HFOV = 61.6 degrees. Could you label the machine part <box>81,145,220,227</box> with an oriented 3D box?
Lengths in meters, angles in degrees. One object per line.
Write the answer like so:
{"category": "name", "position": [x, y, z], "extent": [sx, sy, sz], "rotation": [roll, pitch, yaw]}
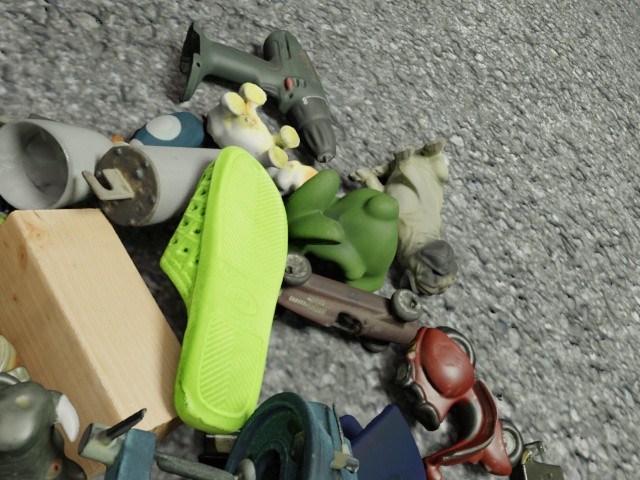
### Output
{"category": "machine part", "position": [-0.144, -0.058, 0.560], "extent": [0.079, 0.079, 0.243], "rotation": [49, 20, 8]}

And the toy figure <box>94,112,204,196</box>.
{"category": "toy figure", "position": [-0.204, -0.101, 0.619], "extent": [0.064, 0.057, 0.154], "rotation": [17, 42, 34]}

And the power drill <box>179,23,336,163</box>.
{"category": "power drill", "position": [-0.085, -0.212, 0.739], "extent": [0.207, 0.086, 0.232], "rotation": [3, 57, -22]}

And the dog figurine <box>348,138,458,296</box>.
{"category": "dog figurine", "position": [0.143, -0.029, 0.741], "extent": [0.172, 0.121, 0.190], "rotation": [-23, 91, -42]}

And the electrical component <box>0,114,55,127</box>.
{"category": "electrical component", "position": [-0.305, -0.104, 0.586], "extent": [0.094, 0.021, 0.063], "rotation": [19, 53, -17]}

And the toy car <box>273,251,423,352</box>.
{"category": "toy car", "position": [0.017, 0.075, 0.594], "extent": [0.202, 0.089, 0.053], "rotation": [19, 49, -17]}

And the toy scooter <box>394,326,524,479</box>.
{"category": "toy scooter", "position": [0.139, 0.191, 0.594], "extent": [0.135, 0.075, 0.184], "rotation": [-23, 76, -35]}

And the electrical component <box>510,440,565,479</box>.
{"category": "electrical component", "position": [0.251, 0.283, 0.609], "extent": [0.078, 0.045, 0.102], "rotation": [18, 53, -14]}

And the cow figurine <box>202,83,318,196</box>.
{"category": "cow figurine", "position": [-0.075, -0.104, 0.675], "extent": [0.167, 0.098, 0.068], "rotation": [51, 44, -15]}

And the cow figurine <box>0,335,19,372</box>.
{"category": "cow figurine", "position": [-0.328, 0.093, 0.393], "extent": [0.195, 0.127, 0.085], "rotation": [5, 56, -8]}

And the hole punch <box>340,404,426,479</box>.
{"category": "hole punch", "position": [0.044, 0.230, 0.509], "extent": [0.142, 0.092, 0.116], "rotation": [-28, 79, -41]}

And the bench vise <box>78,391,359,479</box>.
{"category": "bench vise", "position": [-0.043, 0.185, 0.346], "extent": [0.240, 0.129, 0.224], "rotation": [31, 34, -25]}

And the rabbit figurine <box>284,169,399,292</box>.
{"category": "rabbit figurine", "position": [-0.001, -0.002, 0.614], "extent": [0.170, 0.159, 0.121], "rotation": [-5, 71, -13]}

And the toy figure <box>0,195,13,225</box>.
{"category": "toy figure", "position": [-0.334, -0.011, 0.472], "extent": [0.082, 0.089, 0.180], "rotation": [0, 38, 17]}

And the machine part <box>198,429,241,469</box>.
{"category": "machine part", "position": [-0.069, 0.228, 0.474], "extent": [0.084, 0.039, 0.139], "rotation": [15, 39, -29]}

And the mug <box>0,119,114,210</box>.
{"category": "mug", "position": [-0.242, -0.063, 0.517], "extent": [0.081, 0.109, 0.107], "rotation": [-1, 15, 12]}

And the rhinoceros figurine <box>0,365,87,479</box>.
{"category": "rhinoceros figurine", "position": [-0.210, 0.150, 0.360], "extent": [0.073, 0.190, 0.112], "rotation": [-22, 59, -40]}
